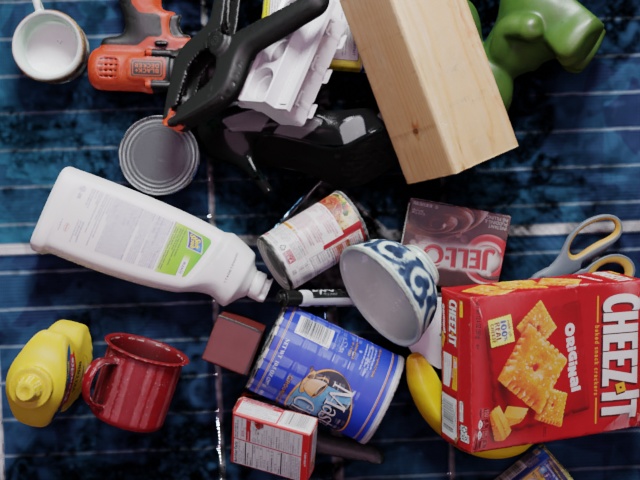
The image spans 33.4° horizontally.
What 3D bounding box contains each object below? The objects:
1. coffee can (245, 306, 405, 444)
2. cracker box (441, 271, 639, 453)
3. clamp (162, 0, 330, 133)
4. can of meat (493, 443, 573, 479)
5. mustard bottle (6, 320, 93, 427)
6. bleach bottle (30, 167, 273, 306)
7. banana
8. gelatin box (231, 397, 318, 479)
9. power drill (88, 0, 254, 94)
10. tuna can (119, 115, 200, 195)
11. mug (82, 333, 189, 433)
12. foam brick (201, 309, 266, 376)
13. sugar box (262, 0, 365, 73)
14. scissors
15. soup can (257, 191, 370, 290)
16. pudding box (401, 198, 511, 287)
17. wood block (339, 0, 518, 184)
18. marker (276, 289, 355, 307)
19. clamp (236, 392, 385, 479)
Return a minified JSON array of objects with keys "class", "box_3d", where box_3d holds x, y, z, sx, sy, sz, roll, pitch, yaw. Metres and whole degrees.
[{"class":"coffee can","box_3d":[0.005,0.141,1.134,0.140,0.103,0.103,26,91,-2]},{"class":"cracker box","box_3d":[0.234,0.124,1.112,0.213,0.072,0.164,-4,99,-21]},{"class":"clamp","box_3d":[-0.098,-0.205,1.083,0.210,0.036,0.165,-49,52,15]},{"class":"can of meat","box_3d":[0.240,0.286,1.166,0.084,0.057,0.102,-38,93,-2]},{"class":"mustard bottle","box_3d":[-0.277,0.138,1.084,0.058,0.191,0.096,15,91,-2]},{"class":"bleach bottle","box_3d":[-0.174,0.013,1.148,0.250,0.068,0.102,23,88,-4]},{"class":"banana","box_3d":[0.156,0.190,1.153,0.197,0.037,0.069,31,92,-22]},{"class":"gelatin box","box_3d":[-0.049,0.210,1.122,0.089,0.030,0.073,14,125,14]},{"class":"power drill","box_3d":[-0.155,-0.248,1.143,0.184,0.057,0.188,1,91,-2]},{"class":"tuna can","box_3d":[-0.173,-0.091,1.159,0.086,0.034,0.086,0,92,-1]},{"class":"mug","box_3d":[-0.203,0.152,1.129,0.093,0.117,0.081,23,97,36]},{"class":"foam brick","box_3d":[-0.091,0.109,1.144,0.051,0.078,0.053,21,89,-1]},{"class":"sugar box","box_3d":[0.025,-0.230,1.154,0.176,0.048,0.093,5,92,-5]},{"class":"scissors","box_3d":[0.262,0.054,1.180,0.202,0.016,0.096,-42,97,6]},{"class":"soup can","box_3d":[-0.007,0.001,1.136,0.102,0.069,0.068,-31,92,-14]},{"class":"pudding box","box_3d":[0.144,0.008,1.161,0.113,0.039,0.090,11,92,5]},{"class":"wood block","box_3d":[0.109,-0.171,1.081,0.090,0.091,0.206,-24,97,-29]},{"class":"marker","box_3d":[0.001,0.062,1.136,0.120,0.020,0.020,3,92,-43]},{"class":"clamp","box_3d":[-0.029,0.237,1.168,0.171,0.039,0.120,33,92,6]}]
